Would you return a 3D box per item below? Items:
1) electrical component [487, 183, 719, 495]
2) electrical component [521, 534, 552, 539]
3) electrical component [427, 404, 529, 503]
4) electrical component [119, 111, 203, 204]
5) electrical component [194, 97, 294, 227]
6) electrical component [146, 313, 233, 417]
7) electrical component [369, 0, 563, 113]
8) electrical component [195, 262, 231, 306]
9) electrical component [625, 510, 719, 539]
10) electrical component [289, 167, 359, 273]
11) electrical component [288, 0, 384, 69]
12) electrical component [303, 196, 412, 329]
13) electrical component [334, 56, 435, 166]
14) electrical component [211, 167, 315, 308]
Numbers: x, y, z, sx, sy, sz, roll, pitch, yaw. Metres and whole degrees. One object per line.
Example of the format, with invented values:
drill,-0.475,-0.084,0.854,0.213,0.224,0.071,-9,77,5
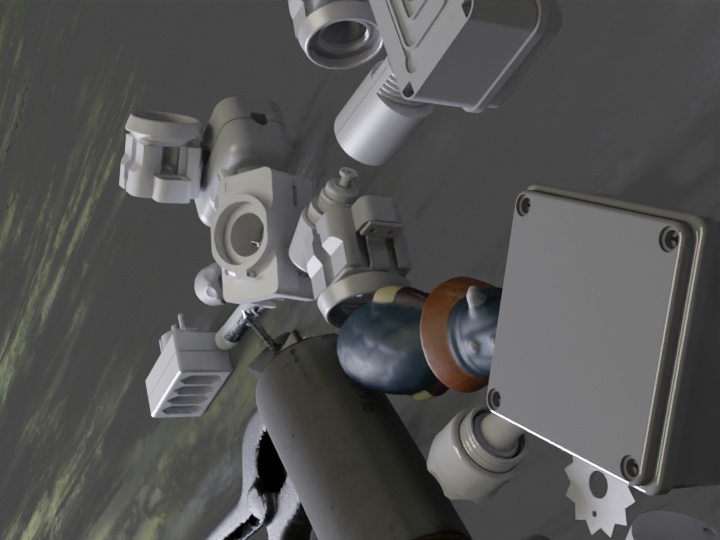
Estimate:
electrical component,0.112,0.025,0.455,0.109,0.056,0.108,22,107,59
electrical component,0.079,0.195,0.651,0.079,0.077,0.043,6,120,57
electrical component,0.065,0.088,0.547,0.062,0.043,0.043,-55,43,42
electrical component,-0.150,-0.088,0.814,0.078,0.058,0.057,33,119,57
electrical component,-0.091,-0.077,0.825,0.095,0.054,0.059,-57,41,42
electrical component,-0.152,0.075,0.928,0.083,0.047,0.075,-53,44,45
electrical component,0.051,-0.149,0.574,0.078,0.057,0.113,-52,45,46
electrical component,-0.121,0.013,0.893,0.061,0.035,0.035,-14,76,62
electrical component,0.149,0.130,0.385,0.138,0.052,0.073,46,127,52
electrical component,-0.019,-0.031,0.708,0.040,0.040,0.078,58,136,45
electrical component,-0.014,-0.167,0.692,0.078,0.058,0.057,-45,47,50
electrical component,0.000,0.000,0.655,0.078,0.058,0.057,-48,45,49
electrical component,0.021,-0.102,0.638,0.081,0.043,0.043,-47,49,49
electrical component,-0.068,-0.022,0.761,0.050,0.056,0.089,-12,77,33
